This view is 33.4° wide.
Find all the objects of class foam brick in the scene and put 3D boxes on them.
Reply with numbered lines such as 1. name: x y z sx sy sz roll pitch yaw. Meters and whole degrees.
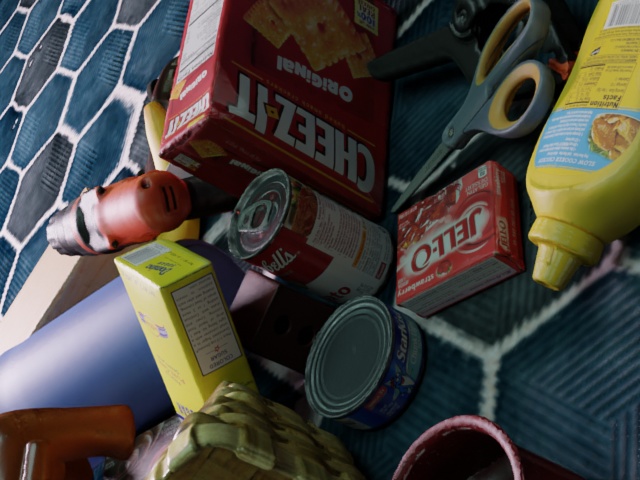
1. foam brick: -0.021 0.062 0.759 0.051 0.078 0.053 21 86 58

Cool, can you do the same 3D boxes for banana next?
1. banana: -0.143 -0.039 1.018 0.037 0.069 0.198 -18 58 29

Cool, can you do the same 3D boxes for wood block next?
1. wood block: -0.242 0.066 1.067 0.206 0.090 0.091 -56 32 8

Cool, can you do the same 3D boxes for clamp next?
1. clamp: 0.109 -0.165 0.734 0.210 0.036 0.165 35 125 48

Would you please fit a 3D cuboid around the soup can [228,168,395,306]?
1. soup can: -0.005 0.001 0.757 0.069 0.102 0.068 -34 42 37

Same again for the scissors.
1. scissors: 0.098 -0.063 0.697 0.096 0.016 0.202 -102 31 -47

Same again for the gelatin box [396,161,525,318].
1. gelatin box: 0.089 0.000 0.692 0.089 0.030 0.073 -31 43 41

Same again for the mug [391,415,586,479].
1. mug: 0.084 0.143 0.537 0.117 0.081 0.093 2 68 56

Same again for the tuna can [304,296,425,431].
1. tuna can: 0.030 0.082 0.710 0.086 0.033 0.086 -36 40 36

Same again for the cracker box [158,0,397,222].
1. cracker box: -0.023 -0.127 0.827 0.072 0.164 0.213 -31 42 43

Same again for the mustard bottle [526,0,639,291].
1. mustard bottle: 0.166 -0.061 0.600 0.096 0.058 0.191 15 79 63

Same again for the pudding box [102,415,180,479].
1. pudding box: -0.132 0.199 0.849 0.114 0.039 0.090 -35 41 38

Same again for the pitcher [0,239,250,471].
1. pitcher: -0.162 0.093 0.905 0.243 0.144 0.149 -34 62 32

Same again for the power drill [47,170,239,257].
1. power drill: -0.111 -0.029 0.865 0.185 0.187 0.057 -10 95 51

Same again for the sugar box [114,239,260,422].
1. sugar box: -0.083 0.091 0.747 0.048 0.176 0.093 -25 22 -23
